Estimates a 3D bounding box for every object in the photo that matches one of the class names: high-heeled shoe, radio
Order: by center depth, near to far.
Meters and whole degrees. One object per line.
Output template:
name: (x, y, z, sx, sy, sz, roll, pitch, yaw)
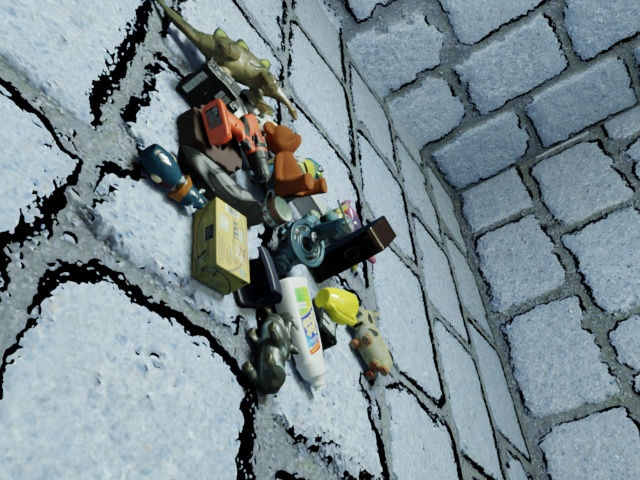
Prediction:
high-heeled shoe: (-0.221, -0.114, 1.188, 0.145, 0.086, 0.248, 50, 3, 28)
radio: (0.083, 0.027, 1.442, 0.073, 0.230, 0.131, 57, 27, -4)

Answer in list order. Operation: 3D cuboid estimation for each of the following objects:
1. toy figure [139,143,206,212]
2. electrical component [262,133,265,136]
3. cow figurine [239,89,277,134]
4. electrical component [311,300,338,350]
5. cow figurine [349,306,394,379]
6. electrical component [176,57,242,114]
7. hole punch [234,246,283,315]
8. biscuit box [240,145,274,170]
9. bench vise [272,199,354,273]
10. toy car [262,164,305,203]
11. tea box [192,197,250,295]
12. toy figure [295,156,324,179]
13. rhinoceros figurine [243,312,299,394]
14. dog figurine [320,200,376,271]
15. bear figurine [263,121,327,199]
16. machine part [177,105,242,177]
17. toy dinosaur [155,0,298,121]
toy figure: (-0.284, -0.118, 1.048, 0.154, 0.064, 0.058, 54, -14, -32)
electrical component: (-0.167, -0.310, 1.521, 0.078, 0.045, 0.102, 15, 43, -23)
cow figurine: (-0.180, -0.340, 1.448, 0.098, 0.068, 0.167, -7, 52, -37)
electrical component: (-0.005, 0.201, 1.298, 0.119, 0.048, 0.075, 48, 27, -30)
cow figurine: (0.138, 0.270, 1.480, 0.195, 0.085, 0.127, 61, 29, 2)
electrical component: (-0.257, -0.348, 1.280, 0.134, 0.115, 0.058, 49, 31, -29)
hole punch: (-0.122, 0.081, 1.139, 0.115, 0.092, 0.142, 20, 44, -63)
biscuit box: (-0.149, -0.230, 1.443, 0.063, 0.059, 0.202, 60, 23, 4)
bench vise: (-0.008, -0.013, 1.307, 0.223, 0.241, 0.128, -41, 107, -50)
toy car: (-0.092, -0.166, 1.446, 0.109, 0.103, 0.161, 65, 21, 8)
tea box: (-0.198, 0.012, 1.073, 0.098, 0.068, 0.170, 39, 34, -43)
toy figure: (-0.047, -0.203, 1.606, 0.089, 0.082, 0.180, 65, 21, 11)
rhinoceros figurine: (-0.088, 0.215, 1.078, 0.112, 0.073, 0.190, 49, 27, -27)
dog figurine: (0.085, -0.004, 1.640, 0.219, 0.108, 0.191, 62, 22, -8)
bear figurine: (-0.066, -0.204, 1.339, 0.120, 0.132, 0.195, 10, 74, -64)
machine part: (-0.250, -0.223, 1.236, 0.179, 0.056, 0.179, 47, 29, -36)
toy dinosaur: (-0.236, -0.467, 1.389, 0.471, 0.105, 0.199, 37, 22, -20)
